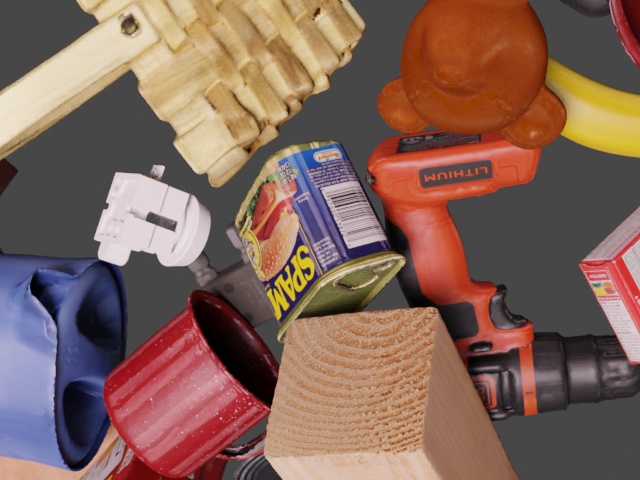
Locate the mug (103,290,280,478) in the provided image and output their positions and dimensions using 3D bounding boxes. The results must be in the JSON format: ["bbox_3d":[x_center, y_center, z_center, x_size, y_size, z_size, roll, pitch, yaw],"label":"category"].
[{"bbox_3d":[-0.070,0.098,0.662,0.081,0.093,0.117,-39,124,11],"label":"mug"}]

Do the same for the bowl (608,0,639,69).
[{"bbox_3d":[0.216,-0.158,0.571,0.162,0.055,0.162,-5,113,-11],"label":"bowl"}]

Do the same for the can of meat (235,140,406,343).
[{"bbox_3d":[-0.004,0.001,0.630,0.084,0.057,0.102,66,150,19],"label":"can of meat"}]

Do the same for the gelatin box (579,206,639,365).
[{"bbox_3d":[0.203,0.020,0.636,0.030,0.089,0.073,-8,117,57],"label":"gelatin box"}]

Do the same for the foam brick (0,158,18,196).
[{"bbox_3d":[-0.243,-0.043,0.676,0.078,0.053,0.051,39,108,-7],"label":"foam brick"}]

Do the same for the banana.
[{"bbox_3d":[0.200,-0.080,0.623,0.198,0.037,0.070,10,112,2],"label":"banana"}]

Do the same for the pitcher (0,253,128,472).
[{"bbox_3d":[-0.252,0.073,0.686,0.243,0.145,0.149,6,97,8],"label":"pitcher"}]

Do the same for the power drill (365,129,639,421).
[{"bbox_3d":[0.108,0.024,0.658,0.184,0.057,0.187,-6,108,9],"label":"power drill"}]

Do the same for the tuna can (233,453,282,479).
[{"bbox_3d":[-0.013,0.165,0.706,0.086,0.086,0.034,-9,110,9],"label":"tuna can"}]

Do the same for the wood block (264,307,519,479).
[{"bbox_3d":[0.052,0.138,0.634,0.090,0.090,0.206,-7,139,22],"label":"wood block"}]

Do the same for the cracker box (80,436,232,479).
[{"bbox_3d":[-0.155,0.222,0.699,0.072,0.164,0.214,39,109,-10],"label":"cracker box"}]

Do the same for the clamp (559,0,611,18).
[{"bbox_3d":[0.096,-0.196,0.593,0.171,0.039,0.120,10,109,-2],"label":"clamp"}]
